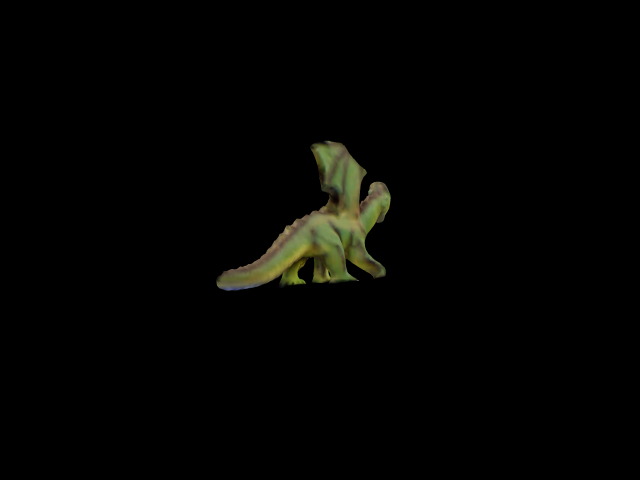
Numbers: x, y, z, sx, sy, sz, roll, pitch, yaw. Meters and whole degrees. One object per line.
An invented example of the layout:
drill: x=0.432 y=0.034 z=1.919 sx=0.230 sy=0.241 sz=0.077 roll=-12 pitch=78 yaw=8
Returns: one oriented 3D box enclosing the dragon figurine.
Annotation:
dragon figurine: x=0.003 y=-0.043 z=0.850 sx=0.122 sy=0.243 sz=0.410 roll=-3 pitch=-4 yaw=39
